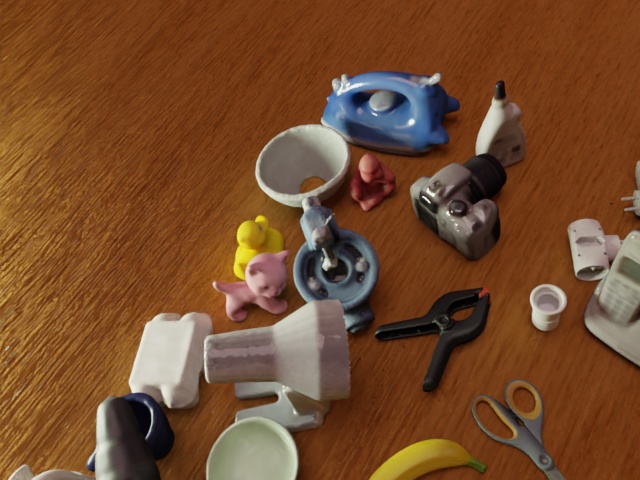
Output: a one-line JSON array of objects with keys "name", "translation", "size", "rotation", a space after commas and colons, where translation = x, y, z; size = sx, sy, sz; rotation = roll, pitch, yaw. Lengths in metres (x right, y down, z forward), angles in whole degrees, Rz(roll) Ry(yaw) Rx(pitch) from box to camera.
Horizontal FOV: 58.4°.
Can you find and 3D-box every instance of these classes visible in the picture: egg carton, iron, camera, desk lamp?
[{"name": "egg carton", "translation": [-0.218, 0.179, 0.856], "size": [0.107, 0.069, 0.150], "rotation": [-3, 56, 15]}, {"name": "iron", "translation": [0.104, -0.240, 0.996], "size": [0.257, 0.142, 0.119], "rotation": [10, 60, 22]}, {"name": "camera", "translation": [0.226, -0.068, 0.869], "size": [0.137, 0.101, 0.142], "rotation": [-37, 55, -10]}, {"name": "desk lamp", "translation": [-0.045, 0.168, 0.722], "size": [0.203, 0.214, 0.118], "rotation": [-14, 54, 8]}]

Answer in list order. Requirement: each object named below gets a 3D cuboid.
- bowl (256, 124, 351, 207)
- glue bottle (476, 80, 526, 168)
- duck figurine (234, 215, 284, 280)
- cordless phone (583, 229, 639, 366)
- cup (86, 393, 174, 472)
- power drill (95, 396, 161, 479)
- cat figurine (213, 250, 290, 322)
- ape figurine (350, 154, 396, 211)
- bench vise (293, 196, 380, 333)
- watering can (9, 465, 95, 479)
[{"name": "bowl", "translation": [-0.022, -0.116, 0.992], "size": [0.167, 0.075, 0.167], "rotation": [-8, 55, 12]}, {"name": "glue bottle", "translation": [0.278, -0.178, 0.882], "size": [0.078, 0.173, 0.037], "rotation": [-20, 54, 3]}, {"name": "duck figurine", "translation": [-0.108, 0.008, 0.927], "size": [0.077, 0.086, 0.105], "rotation": [20, 65, 27]}, {"name": "cordless phone", "translation": [0.398, 0.074, 0.669], "size": [0.094, 0.185, 0.147], "rotation": [-45, 56, -14]}, {"name": "cup", "translation": [-0.251, 0.277, 0.784], "size": [0.091, 0.095, 0.118], "rotation": [35, 72, 32]}, {"name": "power drill", "translation": [-0.187, 0.316, 0.668], "size": [0.075, 0.209, 0.229], "rotation": [-24, 54, 1]}, {"name": "cat figurine", "translation": [-0.098, 0.063, 0.867], "size": [0.127, 0.118, 0.067], "rotation": [-14, 54, 8]}, {"name": "ape figurine", "translation": [0.084, -0.104, 0.941], "size": [0.077, 0.092, 0.076], "rotation": [-3, 56, 15]}, {"name": "bench vise", "translation": [-0.002, 0.010, 0.811], "size": [0.121, 0.220, 0.206], "rotation": [-37, 55, -9]}, {"name": "watering can", "translation": [-0.315, 0.338, 0.701], "size": [0.172, 0.194, 0.101], "rotation": [-1, 57, 16]}]
